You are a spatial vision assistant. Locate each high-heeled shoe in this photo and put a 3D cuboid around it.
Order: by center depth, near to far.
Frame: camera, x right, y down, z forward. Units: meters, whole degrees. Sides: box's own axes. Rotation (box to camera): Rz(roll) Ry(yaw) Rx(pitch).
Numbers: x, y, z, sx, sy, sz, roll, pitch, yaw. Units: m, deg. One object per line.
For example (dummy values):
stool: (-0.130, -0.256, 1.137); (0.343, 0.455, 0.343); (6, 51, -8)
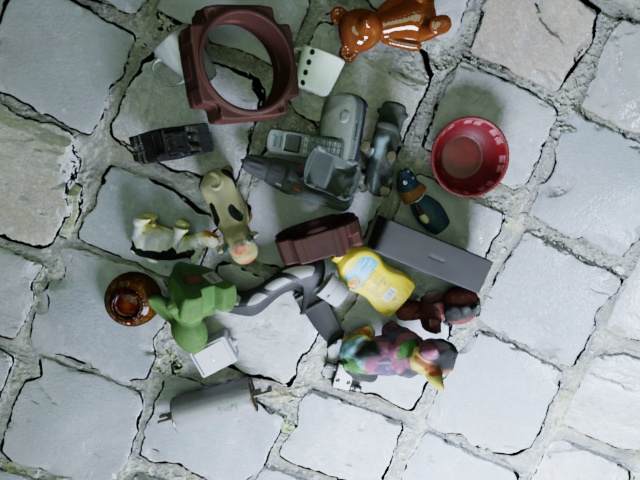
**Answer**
high-heeled shoe: (-0.115, 0.080, 1.101); (0.249, 0.086, 0.145); (3, 69, 9)

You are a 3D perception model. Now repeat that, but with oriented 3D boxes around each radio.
radio: (0.213, 0.024, 1.078); (0.230, 0.131, 0.073); (23, 96, -7)

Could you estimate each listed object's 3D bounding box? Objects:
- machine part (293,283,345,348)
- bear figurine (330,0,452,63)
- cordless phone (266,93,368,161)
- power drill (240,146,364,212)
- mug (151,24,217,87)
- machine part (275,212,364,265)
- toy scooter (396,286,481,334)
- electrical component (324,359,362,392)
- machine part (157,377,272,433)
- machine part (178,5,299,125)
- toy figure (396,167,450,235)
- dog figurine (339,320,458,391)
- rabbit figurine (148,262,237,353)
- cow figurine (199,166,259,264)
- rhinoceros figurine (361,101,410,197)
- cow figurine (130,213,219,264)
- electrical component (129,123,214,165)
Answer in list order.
machine part: (0.005, 0.157, 1.129); (0.084, 0.039, 0.138); (-28, 98, -5)
bear figurine: (0.127, -0.414, 1.012); (0.196, 0.132, 0.120); (-11, 94, -9)
cordless phone: (-0.007, -0.220, 1.052); (0.184, 0.089, 0.146); (9, 98, -1)
power drill: (-0.025, -0.116, 1.002); (0.232, 0.207, 0.086); (21, 78, -18)
mug: (-0.256, -0.332, 1.015); (0.109, 0.081, 0.107); (-46, 107, -6)
machine part: (-0.002, -0.003, 1.041); (0.179, 0.179, 0.056); (-16, 103, -2)
toy scooter: (0.253, 0.146, 1.098); (0.184, 0.135, 0.075); (-8, 97, -5)
electrical component: (0.050, 0.294, 1.160); (0.094, 0.021, 0.063); (16, 97, -7)
machine part: (-0.218, 0.343, 1.117); (0.243, 0.079, 0.079); (-14, 99, -2)
machine part: (-0.146, -0.319, 0.986); (0.201, 0.087, 0.200); (-13, 100, -30)
toy figure: (0.203, -0.080, 1.097); (0.058, 0.064, 0.154); (-38, 100, 16)
dog figurine: (0.157, 0.232, 1.052); (0.191, 0.219, 0.108); (-10, 95, -20)
rabbit figurine: (-0.261, 0.140, 1.042); (0.159, 0.121, 0.170); (28, 120, 27)
cow figurine: (-0.172, -0.045, 1.040); (0.085, 0.127, 0.194); (-21, 97, 2)
rhinoceros figurine: (0.129, -0.174, 1.057); (0.073, 0.112, 0.190); (17, 112, 21)
cow figurine: (-0.290, 0.009, 1.068); (0.167, 0.068, 0.098); (14, 103, -3)
electrical component: (-0.269, -0.181, 1.009); (0.134, 0.115, 0.058); (-20, 105, -46)
